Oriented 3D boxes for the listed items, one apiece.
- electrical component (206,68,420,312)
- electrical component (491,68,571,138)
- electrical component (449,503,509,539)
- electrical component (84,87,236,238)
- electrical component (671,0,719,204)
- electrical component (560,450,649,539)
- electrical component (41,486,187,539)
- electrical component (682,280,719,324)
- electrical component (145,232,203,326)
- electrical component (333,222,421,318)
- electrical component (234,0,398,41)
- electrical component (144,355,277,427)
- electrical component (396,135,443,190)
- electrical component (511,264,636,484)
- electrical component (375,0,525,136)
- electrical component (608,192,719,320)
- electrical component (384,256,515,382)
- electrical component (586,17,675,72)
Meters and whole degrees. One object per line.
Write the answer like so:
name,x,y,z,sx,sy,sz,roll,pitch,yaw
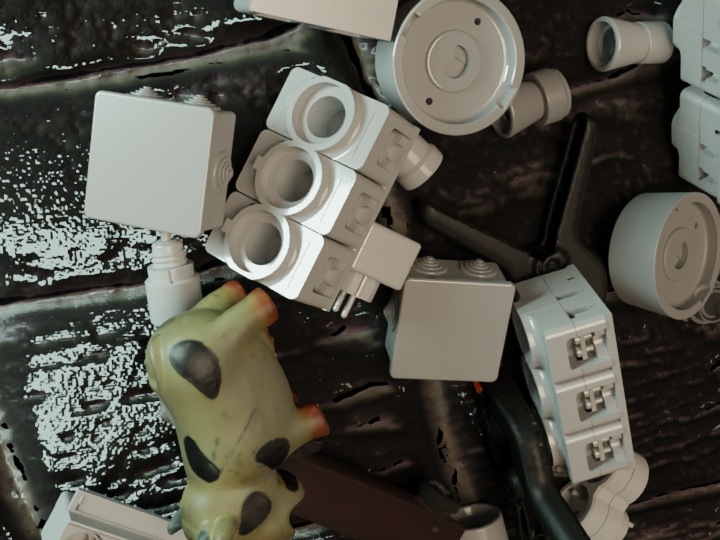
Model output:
electrical component,-0.037,-0.059,0.778,0.150,0.089,0.062,-63,152,3
electrical component,0.135,-0.134,0.861,0.055,0.045,0.045,-20,109,-16
electrical component,0.102,0.234,0.933,0.055,0.055,0.047,-16,104,-17
electrical component,-0.137,-0.075,0.748,0.100,0.048,0.099,11,101,14
electrical component,0.320,-0.163,0.889,0.105,0.060,0.186,-26,130,-18
electrical component,0.218,0.226,0.976,0.074,0.052,0.138,32,90,-25
electrical component,-0.176,0.214,0.814,0.121,0.063,0.078,27,92,-24
electrical component,0.309,0.028,0.957,0.048,0.062,0.048,-5,104,-20
electrical component,-0.138,0.006,0.791,0.040,0.040,0.078,-11,106,-18
electrical component,0.000,0.000,0.829,0.047,0.066,0.076,24,93,-24
electrical component,-0.019,-0.266,0.761,0.105,0.060,0.186,7,100,-23
electrical component,-0.106,0.089,0.819,0.100,0.048,0.099,-28,111,-13
electrical component,0.035,-0.091,0.836,0.046,0.040,0.040,44,85,-19
electrical component,0.170,0.086,0.875,0.062,0.089,0.150,-16,117,-2
electrical component,0.063,-0.159,0.818,0.108,0.060,0.108,-5,104,-20
electrical component,0.257,-0.016,0.923,0.108,0.060,0.108,-10,105,-42
electrical component,0.069,0.038,0.859,0.100,0.048,0.099,3,115,-10
electrical component,0.225,-0.187,0.886,0.065,0.044,0.044,-7,105,-24
